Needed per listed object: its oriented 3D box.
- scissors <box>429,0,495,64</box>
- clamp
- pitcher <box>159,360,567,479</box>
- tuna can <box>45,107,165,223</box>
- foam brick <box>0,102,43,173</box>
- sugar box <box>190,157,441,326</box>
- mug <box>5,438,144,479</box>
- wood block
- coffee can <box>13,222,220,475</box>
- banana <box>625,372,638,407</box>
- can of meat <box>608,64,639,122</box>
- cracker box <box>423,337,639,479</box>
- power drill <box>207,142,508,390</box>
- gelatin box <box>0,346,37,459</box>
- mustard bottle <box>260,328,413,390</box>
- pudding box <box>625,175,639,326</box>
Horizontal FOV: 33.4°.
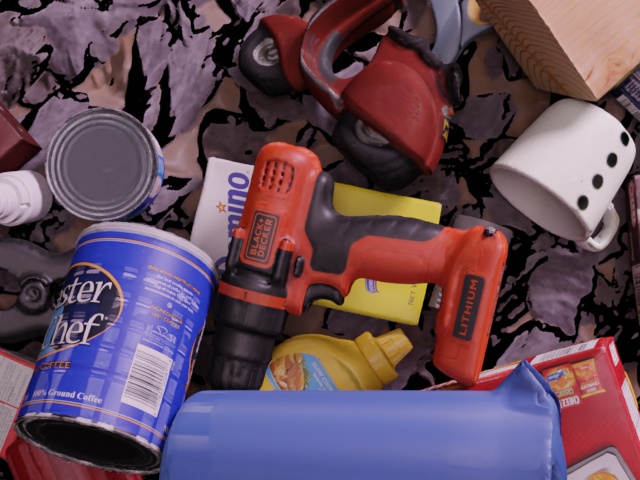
[{"bbox_3d":[0.082,-0.152,0.808,0.202,0.016,0.096,-47,74,9],"label":"scissors"},{"bbox_3d":[-0.204,0.031,0.804,0.171,0.039,0.120,14,81,-3],"label":"clamp"},{"bbox_3d":[0.029,0.164,0.662,0.243,0.145,0.149,1,48,16],"label":"pitcher"},{"bbox_3d":[-0.162,-0.055,0.809,0.086,0.034,0.086,0,86,3],"label":"tuna can"},{"bbox_3d":[-0.260,-0.084,0.807,0.051,0.053,0.078,-42,86,0],"label":"foam brick"},{"bbox_3d":[-0.005,0.001,0.790,0.176,0.048,0.093,11,87,3],"label":"sugar box"},{"bbox_3d":[-0.182,0.176,0.775,0.117,0.093,0.081,-34,78,37],"label":"mug"},{"bbox_3d":[0.225,-0.202,0.749,0.206,0.090,0.090,-42,111,-4],"label":"wood block"},{"bbox_3d":[-0.133,0.073,0.716,0.103,0.103,0.140,11,62,4],"label":"coffee can"},{"bbox_3d":[0.244,0.189,0.770,0.069,0.037,0.198,-33,86,-16],"label":"banana"},{"bbox_3d":[0.272,-0.118,0.777,0.102,0.057,0.084,-44,87,0],"label":"can of meat"},{"bbox_3d":[0.157,0.191,0.737,0.164,0.072,0.214,-20,86,21],"label":"cracker box"},{"bbox_3d":[0.023,0.040,0.720,0.188,0.057,0.184,14,93,11],"label":"power drill"},{"bbox_3d":[-0.256,0.113,0.805,0.089,0.030,0.073,22,89,5],"label":"gelatin box"},{"bbox_3d":[-0.016,0.124,0.776,0.191,0.058,0.096,-34,87,1],"label":"mustard bottle"},{"bbox_3d":[0.274,0.006,0.777,0.090,0.039,0.113,-3,86,3],"label":"pudding box"}]
